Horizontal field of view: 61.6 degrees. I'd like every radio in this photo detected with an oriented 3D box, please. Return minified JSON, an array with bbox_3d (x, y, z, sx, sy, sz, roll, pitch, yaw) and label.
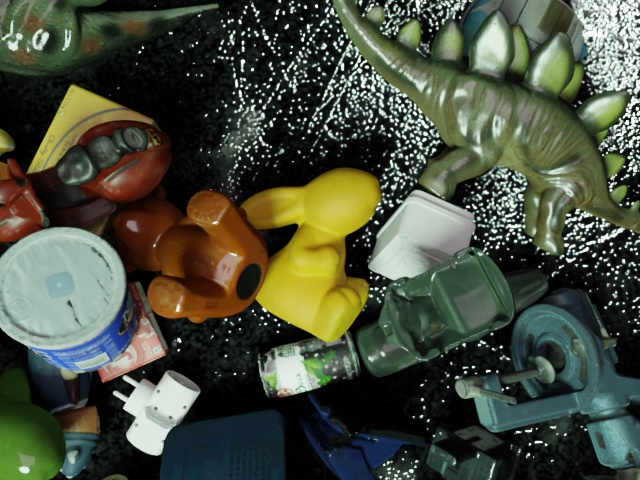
[{"bbox_3d":[-0.087,0.289,0.514,0.131,0.073,0.230,-8,55,5],"label":"radio"}]

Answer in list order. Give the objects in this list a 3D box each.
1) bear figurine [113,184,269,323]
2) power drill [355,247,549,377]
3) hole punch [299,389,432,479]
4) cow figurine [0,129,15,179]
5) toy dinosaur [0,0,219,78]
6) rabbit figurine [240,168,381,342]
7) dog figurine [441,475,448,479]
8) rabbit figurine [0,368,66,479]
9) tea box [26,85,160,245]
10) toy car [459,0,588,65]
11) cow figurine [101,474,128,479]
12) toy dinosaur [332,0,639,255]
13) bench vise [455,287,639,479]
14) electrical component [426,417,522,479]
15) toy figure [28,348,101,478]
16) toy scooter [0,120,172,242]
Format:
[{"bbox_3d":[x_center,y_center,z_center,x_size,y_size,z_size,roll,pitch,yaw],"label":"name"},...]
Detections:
[{"bbox_3d":[-0.150,0.000,0.532,0.196,0.131,0.120,24,84,27],"label":"bear figurine"},{"bbox_3d":[0.140,0.067,0.545,0.232,0.207,0.086,-24,78,5],"label":"power drill"},{"bbox_3d":[0.037,0.217,0.562,0.116,0.142,0.092,19,88,-16],"label":"hole punch"},{"bbox_3d":[-0.369,-0.081,0.548,0.098,0.068,0.167,-45,63,9],"label":"cow figurine"},{"bbox_3d":[-0.331,-0.241,0.571,0.405,0.131,0.192,16,96,-9],"label":"toy dinosaur"},{"bbox_3d":[-0.001,-0.002,0.580,0.162,0.122,0.173,30,104,19],"label":"rabbit figurine"},{"bbox_3d":[0.163,0.311,0.533,0.172,0.190,0.121,-25,88,-9],"label":"dog figurine"},{"bbox_3d":[-0.306,0.202,0.518,0.170,0.121,0.159,-31,69,23],"label":"rabbit figurine"},{"bbox_3d":[-0.252,-0.066,0.583,0.098,0.068,0.169,22,83,-4],"label":"tea box"},{"bbox_3d":[0.246,-0.235,0.630,0.162,0.103,0.109,30,84,-1],"label":"toy car"},{"bbox_3d":[-0.258,0.324,0.535,0.127,0.085,0.195,29,65,39],"label":"cow figurine"},{"bbox_3d":[0.187,-0.130,0.581,0.471,0.105,0.198,26,106,-11],"label":"toy dinosaur"},{"bbox_3d":[0.256,0.165,0.580,0.240,0.129,0.223,-3,78,-23],"label":"bench vise"},{"bbox_3d":[0.155,0.231,0.566,0.075,0.119,0.047,20,99,38],"label":"electrical component"},{"bbox_3d":[-0.265,0.167,0.565,0.058,0.064,0.154,-15,86,-16],"label":"toy figure"},{"bbox_3d":[-0.221,-0.055,0.484,0.184,0.135,0.075,-32,91,-10],"label":"toy scooter"}]
